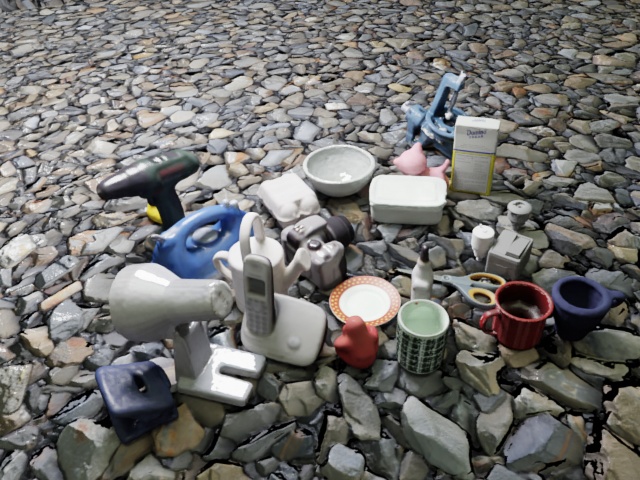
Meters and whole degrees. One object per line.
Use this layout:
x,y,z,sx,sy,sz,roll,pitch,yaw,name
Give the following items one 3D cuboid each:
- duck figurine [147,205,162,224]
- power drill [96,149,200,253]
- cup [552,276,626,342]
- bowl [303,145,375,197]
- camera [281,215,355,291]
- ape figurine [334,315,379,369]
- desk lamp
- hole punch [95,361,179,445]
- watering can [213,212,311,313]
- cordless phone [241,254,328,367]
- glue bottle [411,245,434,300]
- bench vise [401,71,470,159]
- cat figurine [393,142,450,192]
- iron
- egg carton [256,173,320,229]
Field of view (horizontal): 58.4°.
-0.354,-0.093,1.281,0.078,0.086,0.104,-27,45,-26,duck figurine
-0.331,-0.077,1.164,0.075,0.209,0.230,21,45,27,power drill
0.439,0.121,0.955,0.117,0.095,0.091,-4,39,0,cup
0.045,-0.149,1.328,0.167,0.075,0.167,-2,39,2,bowl
0.010,0.004,1.125,0.137,0.101,0.142,-29,46,-27,camera
0.061,0.160,0.939,0.078,0.092,0.076,-8,40,-5,ape figurine
-0.201,0.137,0.891,0.202,0.214,0.118,8,41,14,desk lamp
-0.280,0.233,0.876,0.101,0.091,0.108,-24,44,-23,hole punch
-0.105,0.037,1.020,0.173,0.194,0.100,-9,40,-6,watering can
-0.062,0.111,0.934,0.147,0.185,0.094,11,42,17,cordless phone
0.172,0.077,0.966,0.037,0.173,0.078,5,40,11,glue bottle
0.281,-0.309,1.390,0.206,0.220,0.122,16,43,22,bench vise
0.231,-0.162,1.296,0.127,0.118,0.067,5,40,11,cat figurine
-0.220,-0.009,1.126,0.118,0.142,0.259,28,49,32,iron
-0.069,-0.086,1.265,0.107,0.069,0.150,-22,43,-21,egg carton
